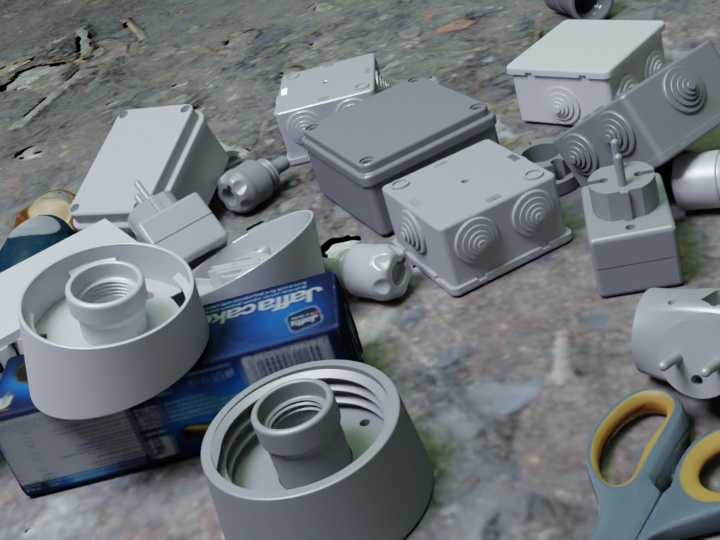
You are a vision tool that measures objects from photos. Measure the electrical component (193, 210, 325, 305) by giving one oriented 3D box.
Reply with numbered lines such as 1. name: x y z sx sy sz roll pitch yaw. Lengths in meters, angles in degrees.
1. electrical component: -0.067 0.008 0.661 0.099 0.064 0.099 -15 21 6

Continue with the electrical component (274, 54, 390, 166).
1. electrical component: -0.022 -0.136 0.897 0.100 0.048 0.099 -13 31 9

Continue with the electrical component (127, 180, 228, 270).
1. electrical component: -0.131 -0.027 0.725 0.047 0.065 0.076 -32 74 -23

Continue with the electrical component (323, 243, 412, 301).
1. electrical component: 0.000 0.000 0.674 0.061 0.035 0.035 5 37 38

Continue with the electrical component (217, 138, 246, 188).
1. electrical component: -0.119 -0.087 0.878 0.040 0.040 0.046 -34 39 -26

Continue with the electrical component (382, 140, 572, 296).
1. electrical component: 0.072 -0.037 0.683 0.100 0.048 0.100 -25 30 -14

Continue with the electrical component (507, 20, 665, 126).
1. electrical component: 0.174 -0.148 0.812 0.100 0.048 0.100 13 42 41

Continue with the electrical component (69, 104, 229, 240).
1. electrical component: -0.158 -0.066 0.812 0.078 0.057 0.113 -1 53 27

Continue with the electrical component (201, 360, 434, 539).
1. electrical component: -0.024 0.087 0.516 0.108 0.060 0.108 -13 30 8

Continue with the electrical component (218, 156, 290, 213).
1. electrical component: -0.079 -0.070 0.833 0.035 0.035 0.061 14 40 42

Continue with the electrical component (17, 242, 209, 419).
1. electrical component: -0.130 0.032 0.566 0.099 0.064 0.099 -2 37 1

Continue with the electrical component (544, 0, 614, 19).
1. electrical component: 0.195 -0.249 0.976 0.044 0.044 0.065 -23 26 -10

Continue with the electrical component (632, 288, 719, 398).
1. electrical component: 0.164 0.037 0.502 0.077 0.043 0.079 6 14 36

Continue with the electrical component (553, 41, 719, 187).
1. electrical component: 0.182 -0.094 0.680 0.100 0.048 0.100 -33 0 -24

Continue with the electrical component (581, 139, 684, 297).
1. electrical component: 0.151 -0.036 0.611 0.047 0.076 0.065 -10 31 13

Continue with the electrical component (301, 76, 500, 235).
1. electrical component: 0.030 -0.085 0.776 0.109 0.056 0.109 -27 31 -16

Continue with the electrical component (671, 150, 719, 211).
1. electrical component: 0.220 -0.055 0.642 0.065 0.044 0.044 -3 33 32

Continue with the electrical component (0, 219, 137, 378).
1. electrical component: -0.202 0.039 0.690 0.150 0.061 0.089 -31 32 -22
